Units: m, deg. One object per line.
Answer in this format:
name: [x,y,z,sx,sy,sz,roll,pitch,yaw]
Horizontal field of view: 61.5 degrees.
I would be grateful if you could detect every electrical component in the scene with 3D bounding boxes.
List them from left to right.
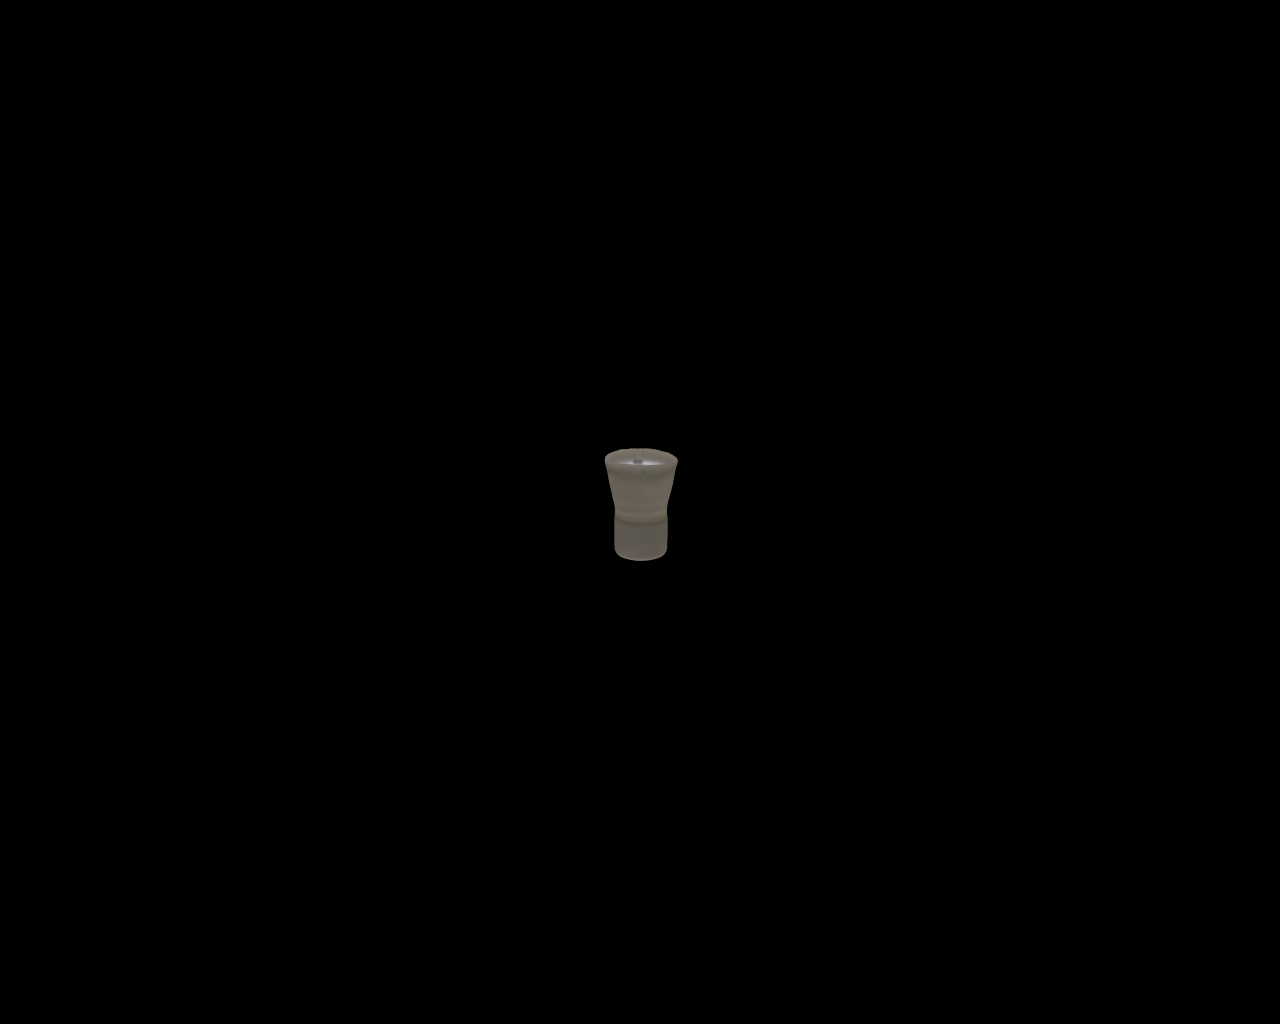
electrical component: [0.001,-0.003,0.650,0.044,0.065,0.044,0,18,0]
